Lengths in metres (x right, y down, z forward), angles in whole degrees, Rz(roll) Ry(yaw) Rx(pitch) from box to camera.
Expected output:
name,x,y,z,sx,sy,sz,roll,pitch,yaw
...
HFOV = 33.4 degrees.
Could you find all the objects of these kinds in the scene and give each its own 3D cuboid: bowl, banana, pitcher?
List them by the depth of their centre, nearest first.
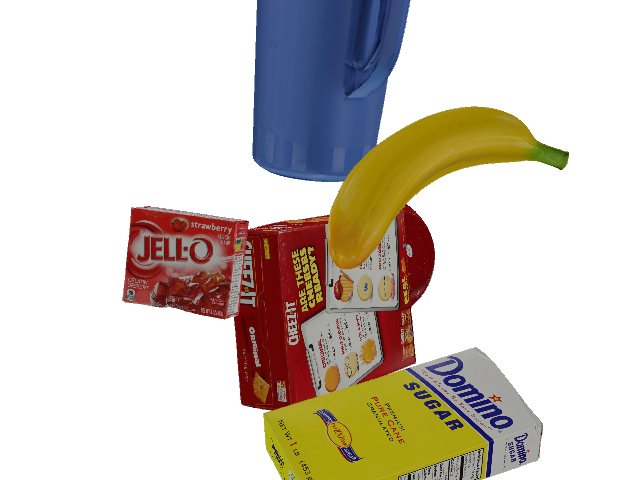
name,x,y,z,sx,sy,sz,roll,pitch,yaw
banana,0.065,-0.042,0.637,0.197,0.037,0.070,-25,47,-33
pitcher,0.010,-0.175,0.904,0.145,0.243,0.149,9,16,11
bowl,0.082,0.015,1.230,0.161,0.162,0.055,0,-8,-42

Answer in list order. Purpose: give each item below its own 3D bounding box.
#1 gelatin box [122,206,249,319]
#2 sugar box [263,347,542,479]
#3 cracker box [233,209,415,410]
name,x,y,z,sx,sy,sz,roll,pitch,yaw
gelatin box,-0.102,0.016,0.800,0.089,0.073,0.030,9,6,18
sugar box,0.058,0.138,0.756,0.176,0.048,0.093,-17,39,-16
cracker box,0.005,0.059,1.032,0.072,0.164,0.213,-1,6,37
